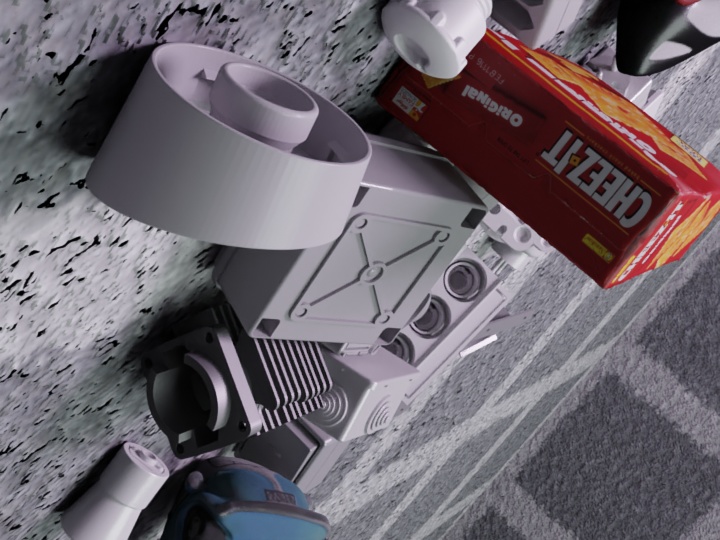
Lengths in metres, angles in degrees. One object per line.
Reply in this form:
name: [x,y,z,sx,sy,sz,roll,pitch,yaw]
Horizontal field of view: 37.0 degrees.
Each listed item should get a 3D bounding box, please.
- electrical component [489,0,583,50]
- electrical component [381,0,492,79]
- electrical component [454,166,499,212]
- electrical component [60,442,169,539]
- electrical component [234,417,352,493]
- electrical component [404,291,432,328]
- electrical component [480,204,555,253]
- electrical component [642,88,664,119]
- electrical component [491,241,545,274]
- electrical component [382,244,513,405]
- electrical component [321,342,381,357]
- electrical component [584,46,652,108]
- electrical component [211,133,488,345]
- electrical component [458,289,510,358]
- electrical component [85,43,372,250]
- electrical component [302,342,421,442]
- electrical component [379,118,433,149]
electrical component: [0.109,-0.174,0.568,0.076,0.047,0.083,-38,161,-28]
electrical component: [0.044,-0.128,0.526,0.062,0.048,0.048,-50,164,-13]
electrical component: [0.073,-0.054,0.757,0.081,0.043,0.043,-41,162,-17]
electrical component: [-0.150,0.141,0.671,0.065,0.044,0.044,-53,162,4]
electrical component: [-0.055,0.139,0.854,0.061,0.062,0.096,-21,150,-54]
electrical component: [0.034,0.003,0.792,0.079,0.044,0.077,-49,163,8]
electrical component: [0.122,-0.048,0.844,0.058,0.078,0.057,-48,-176,3]
electrical component: [0.204,-0.117,0.917,0.100,0.048,0.099,-42,162,-16]
electrical component: [0.149,-0.026,0.998,0.079,0.043,0.077,-51,163,14]
electrical component: [0.051,0.037,0.869,0.121,0.078,0.063,-45,-175,-6]
electrical component: [0.000,0.000,0.687,0.096,0.061,0.062,-58,161,9]
electrical component: [0.187,-0.140,0.831,0.066,0.047,0.076,-44,162,-9]
electrical component: [-0.006,-0.016,0.578,0.109,0.056,0.108,7,127,-43]
electrical component: [0.096,0.036,0.976,0.042,0.063,0.081,-24,154,-24]
electrical component: [-0.048,-0.043,0.413,0.099,0.099,0.064,-17,140,-58]
electrical component: [-0.019,0.071,0.728,0.048,0.100,0.100,-63,160,10]
electrical component: [0.015,-0.058,0.629,0.061,0.035,0.035,-50,163,22]
